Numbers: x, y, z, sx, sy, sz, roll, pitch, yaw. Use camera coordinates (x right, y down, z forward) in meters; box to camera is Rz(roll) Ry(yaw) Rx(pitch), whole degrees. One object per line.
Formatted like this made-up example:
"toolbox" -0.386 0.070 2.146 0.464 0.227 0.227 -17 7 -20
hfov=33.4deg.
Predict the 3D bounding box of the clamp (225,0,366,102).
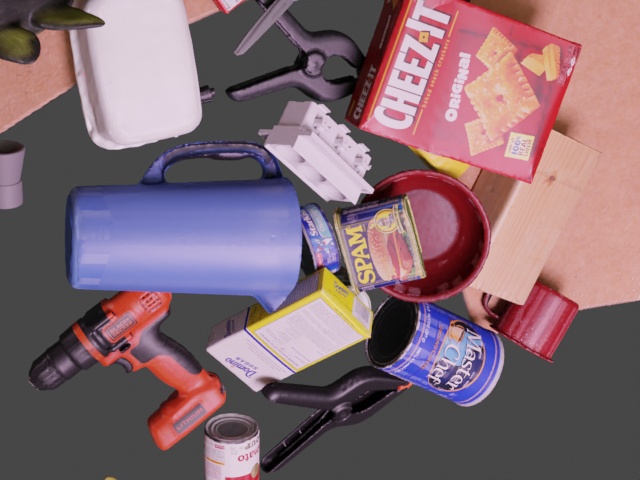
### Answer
"clamp" -0.015 -0.205 1.161 0.171 0.039 0.120 0 117 -24

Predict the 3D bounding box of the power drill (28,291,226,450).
"power drill" -0.211 0.152 1.218 0.184 0.057 0.187 -37 118 -3

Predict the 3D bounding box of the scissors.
"scissors" -0.010 -0.258 1.126 0.096 0.016 0.201 32 82 -36

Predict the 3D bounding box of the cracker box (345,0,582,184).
"cracker box" 0.157 -0.170 1.158 0.213 0.072 0.164 16 102 -17

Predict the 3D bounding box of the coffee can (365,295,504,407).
"coffee can" 0.141 0.134 1.314 0.140 0.103 0.103 26 100 -27

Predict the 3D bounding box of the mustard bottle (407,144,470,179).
"mustard bottle" 0.185 -0.164 1.238 0.191 0.058 0.096 -45 113 1

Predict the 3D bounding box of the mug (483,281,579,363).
"mug" 0.266 0.092 1.361 0.117 0.093 0.081 30 94 9

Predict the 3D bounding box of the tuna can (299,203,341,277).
"tuna can" -0.008 0.001 1.217 0.033 0.086 0.086 -20 116 -14

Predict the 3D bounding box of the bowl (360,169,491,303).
"bowl" 0.120 -0.010 1.257 0.162 0.055 0.162 2 107 8

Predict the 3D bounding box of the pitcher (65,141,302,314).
"pitcher" -0.147 -0.013 1.146 0.242 0.149 0.145 0 132 -17

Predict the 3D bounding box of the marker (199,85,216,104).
"marker" -0.169 -0.142 1.139 0.121 0.020 0.020 -19 116 -12

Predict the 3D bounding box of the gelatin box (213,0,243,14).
"gelatin box" -0.088 -0.291 1.105 0.089 0.030 0.073 -39 120 -3

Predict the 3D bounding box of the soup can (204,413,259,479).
"soup can" -0.107 0.270 1.296 0.068 0.069 0.102 -6 113 -18

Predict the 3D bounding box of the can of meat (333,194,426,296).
"can of meat" 0.069 0.004 1.211 0.084 0.057 0.102 -13 104 10

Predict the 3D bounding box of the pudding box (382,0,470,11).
"pudding box" 0.126 -0.291 1.177 0.089 0.039 0.113 9 107 -23

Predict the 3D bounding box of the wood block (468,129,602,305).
"wood block" 0.239 -0.038 1.290 0.090 0.090 0.206 20 103 -25

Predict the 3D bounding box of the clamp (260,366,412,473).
"clamp" 0.016 0.198 1.310 0.209 0.036 0.164 -22 141 -15

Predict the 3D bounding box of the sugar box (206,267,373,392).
"sugar box" -0.036 0.105 1.226 0.176 0.048 0.093 -26 124 30
